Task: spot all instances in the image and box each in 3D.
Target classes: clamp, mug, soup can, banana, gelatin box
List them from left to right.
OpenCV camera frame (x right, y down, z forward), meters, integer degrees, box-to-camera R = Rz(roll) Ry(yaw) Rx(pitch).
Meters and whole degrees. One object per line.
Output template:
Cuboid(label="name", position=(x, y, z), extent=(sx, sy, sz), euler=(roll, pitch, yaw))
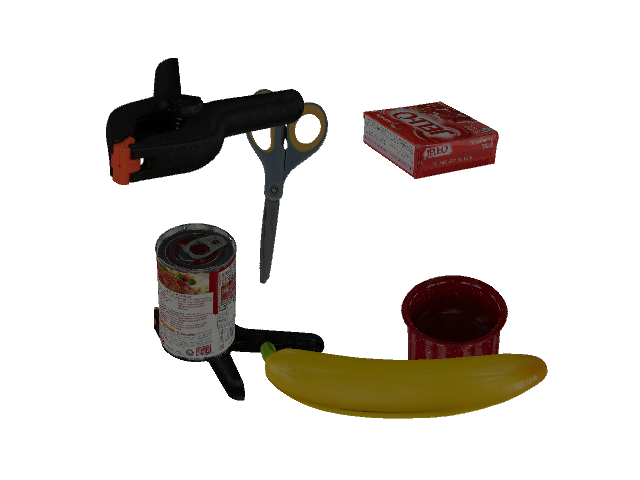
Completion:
Cuboid(label="clamp", position=(-0.103, -0.088, 0.751), extent=(0.120, 0.039, 0.171), euler=(17, 29, 28))
Cuboid(label="soup can", position=(-0.106, 0.046, 0.920), extent=(0.068, 0.102, 0.068), euler=(2, 36, -2))
Cuboid(label="clamp", position=(-0.123, 0.125, 1.261), extent=(0.210, 0.036, 0.164), euler=(15, 23, 25))
Cuboid(label="banana", position=(0.045, 0.088, 0.693), extent=(0.198, 0.037, 0.069), euler=(4, 32, 15))
Cuboid(label="gelatin box", position=(0.085, -0.081, 0.841), extent=(0.073, 0.030, 0.089), euler=(-11, 27, -23))
Cuboid(label="mug", position=(0.121, 0.084, 0.973), extent=(0.093, 0.081, 0.117), euler=(1, 39, 6))

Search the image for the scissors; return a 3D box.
Cuboid(label="scissors", position=(-0.030, -0.061, 1.106), extent=(0.096, 0.202, 0.016), euler=(-8, -8, -8))
